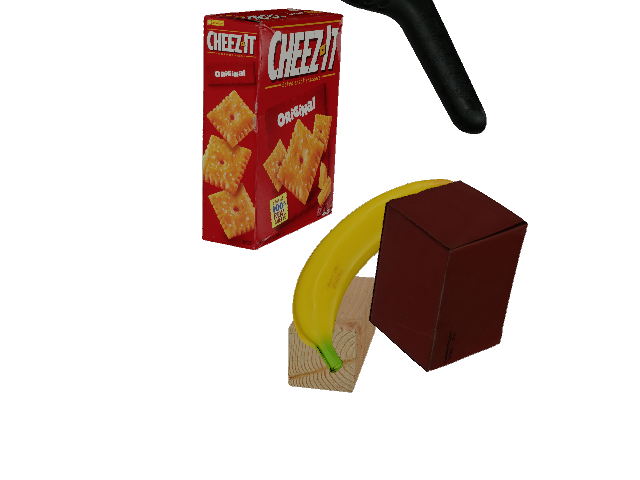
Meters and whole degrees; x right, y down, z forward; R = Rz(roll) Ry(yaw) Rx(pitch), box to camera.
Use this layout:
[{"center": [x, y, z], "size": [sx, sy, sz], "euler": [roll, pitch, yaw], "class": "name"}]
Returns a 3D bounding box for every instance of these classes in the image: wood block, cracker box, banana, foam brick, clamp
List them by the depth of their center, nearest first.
[{"center": [0.063, 0.017, 0.546], "size": [0.052, 0.078, 0.051], "euler": [-16, 40, -31], "class": "foam brick"}, {"center": [0.062, -0.179, 0.757], "size": [0.210, 0.164, 0.036], "euler": [27, -26, -10], "class": "clamp"}, {"center": [0.032, 0.014, 0.826], "size": [0.070, 0.197, 0.037], "euler": [31, -28, 10], "class": "banana"}, {"center": [-0.044, -0.114, 1.046], "size": [0.072, 0.214, 0.163], "euler": [12, 18, 26], "class": "cracker box"}, {"center": [0.021, 0.124, 1.490], "size": [0.091, 0.090, 0.206], "euler": [5, 19, 10], "class": "wood block"}]
